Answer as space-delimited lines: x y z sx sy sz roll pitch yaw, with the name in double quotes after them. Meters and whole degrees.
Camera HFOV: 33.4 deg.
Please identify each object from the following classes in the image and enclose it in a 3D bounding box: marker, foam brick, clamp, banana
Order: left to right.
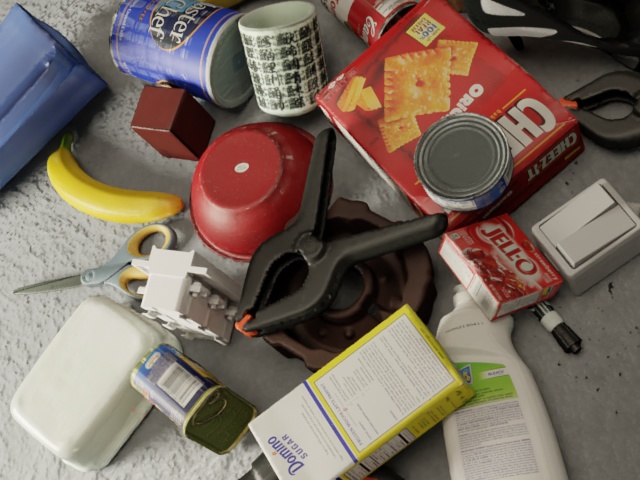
-0.237 -0.057 1.166 0.198 0.037 0.069 30 83 28 "banana"
-0.157 -0.125 1.142 0.053 0.078 0.051 9 73 23 "foam brick"
-0.007 0.001 0.992 0.210 0.036 0.165 -42 59 1 "clamp"
0.195 0.056 0.968 0.020 0.020 0.121 -38 60 2 "marker"
0.309 -0.111 0.986 0.172 0.039 0.120 -6 61 21 "clamp"

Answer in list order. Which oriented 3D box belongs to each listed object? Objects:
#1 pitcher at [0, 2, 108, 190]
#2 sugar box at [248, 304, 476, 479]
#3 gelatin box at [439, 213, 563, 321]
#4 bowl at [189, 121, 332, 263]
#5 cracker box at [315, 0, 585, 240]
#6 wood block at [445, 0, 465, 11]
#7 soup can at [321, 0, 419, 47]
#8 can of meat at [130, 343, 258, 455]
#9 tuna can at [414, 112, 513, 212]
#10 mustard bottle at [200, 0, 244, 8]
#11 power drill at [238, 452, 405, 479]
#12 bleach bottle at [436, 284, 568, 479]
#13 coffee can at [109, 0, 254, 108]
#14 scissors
-0.363 -0.134 1.190 0.145 0.149 0.243 42 90 18 "pitcher"
0.035 0.146 0.914 0.176 0.048 0.093 -38 55 5 "sugar box"
0.160 0.022 0.954 0.073 0.030 0.089 -17 55 -26 "gelatin box"
-0.071 -0.061 1.097 0.162 0.055 0.162 -7 66 17 "bowl"
0.122 -0.117 1.038 0.164 0.072 0.214 -41 61 0 "cracker box"
0.217 -0.296 1.068 0.206 0.090 0.090 0 69 20 "wood block"
0.056 -0.244 1.119 0.068 0.068 0.102 -43 60 -1 "soup can"
-0.119 0.147 1.000 0.084 0.102 0.057 34 82 31 "can of meat"
0.129 -0.069 0.957 0.086 0.033 0.086 -7 67 17 "tuna can"
-0.063 -0.320 1.201 0.192 0.058 0.096 -13 63 14 "mustard bottle"
0.020 0.240 0.933 0.184 0.057 0.188 -42 61 -1 "power drill"
0.156 0.152 0.919 0.103 0.068 0.251 -13 62 13 "bleach bottle"
-0.142 -0.211 1.158 0.140 0.102 0.103 21 77 26 "coffee can"
-0.233 0.024 1.143 0.202 0.016 0.096 5 69 22 "scissors"
